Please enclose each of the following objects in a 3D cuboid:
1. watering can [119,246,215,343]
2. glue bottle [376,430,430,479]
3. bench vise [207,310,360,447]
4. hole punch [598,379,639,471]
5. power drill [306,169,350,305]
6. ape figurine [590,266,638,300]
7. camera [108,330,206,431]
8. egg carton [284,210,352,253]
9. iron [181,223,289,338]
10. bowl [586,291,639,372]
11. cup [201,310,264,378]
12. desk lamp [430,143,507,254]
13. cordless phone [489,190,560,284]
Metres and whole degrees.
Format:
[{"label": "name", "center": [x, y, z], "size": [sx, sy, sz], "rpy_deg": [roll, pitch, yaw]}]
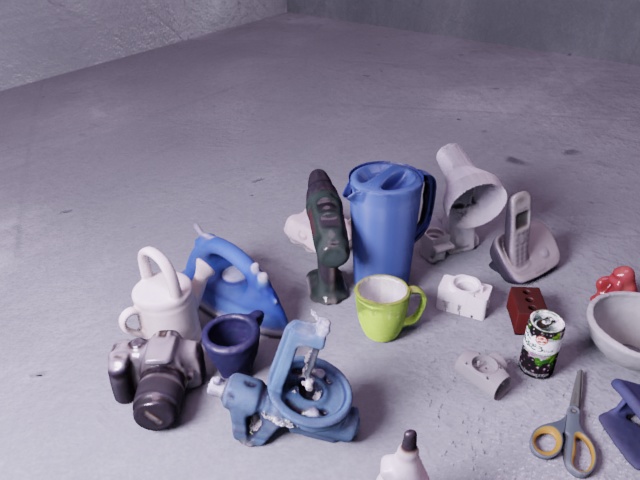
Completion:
[{"label": "watering can", "center": [-0.257, 0.090, 0.962], "size": [0.100, 0.194, 0.173], "rpy_deg": [12, 35, 19]}, {"label": "glue bottle", "center": [0.100, 0.282, 0.676], "size": [0.078, 0.173, 0.037], "rpy_deg": [2, 33, 6]}, {"label": "bench vise", "center": [-0.050, 0.196, 0.770], "size": [0.207, 0.220, 0.121], "rpy_deg": [-8, 34, -9]}, {"label": "hole punch", "center": [0.460, 0.247, 0.793], "size": [0.101, 0.091, 0.108], "rpy_deg": [-7, 34, -8]}, {"label": "power drill", "center": [0.010, 0.004, 1.073], "size": [0.075, 0.209, 0.229], "rpy_deg": [-6, 33, -6]}, {"label": "ape figurine", "center": [0.540, 0.086, 1.036], "size": [0.076, 0.092, 0.078], "rpy_deg": [6, 34, 11]}, {"label": "camera", "center": [-0.255, 0.210, 0.865], "size": [0.143, 0.101, 0.136], "rpy_deg": [-2, 33, -1]}, {"label": "egg carton", "center": [-0.002, -0.016, 1.231], "size": [0.149, 0.069, 0.107], "rpy_deg": [28, 43, 37]}, {"label": "iron", "center": [-0.148, 0.067, 1.042], "size": [0.257, 0.141, 0.119], "rpy_deg": [25, 42, 34]}, {"label": "bowl", "center": [0.517, 0.161, 0.937], "size": [0.167, 0.075, 0.167], "rpy_deg": [-1, 33, 1]}, {"label": "cup", "center": [-0.130, 0.173, 0.923], "size": [0.091, 0.095, 0.118], "rpy_deg": [21, 39, 30]}, {"label": "desk lamp", "center": [0.284, -0.078, 1.183], "size": [0.118, 0.214, 0.203], "rpy_deg": [-8, 34, -10]}, {"label": "cordless phone", "center": [0.406, -0.018, 1.113], "size": [0.148, 0.185, 0.093], "rpy_deg": [-22, 39, -29]}]
